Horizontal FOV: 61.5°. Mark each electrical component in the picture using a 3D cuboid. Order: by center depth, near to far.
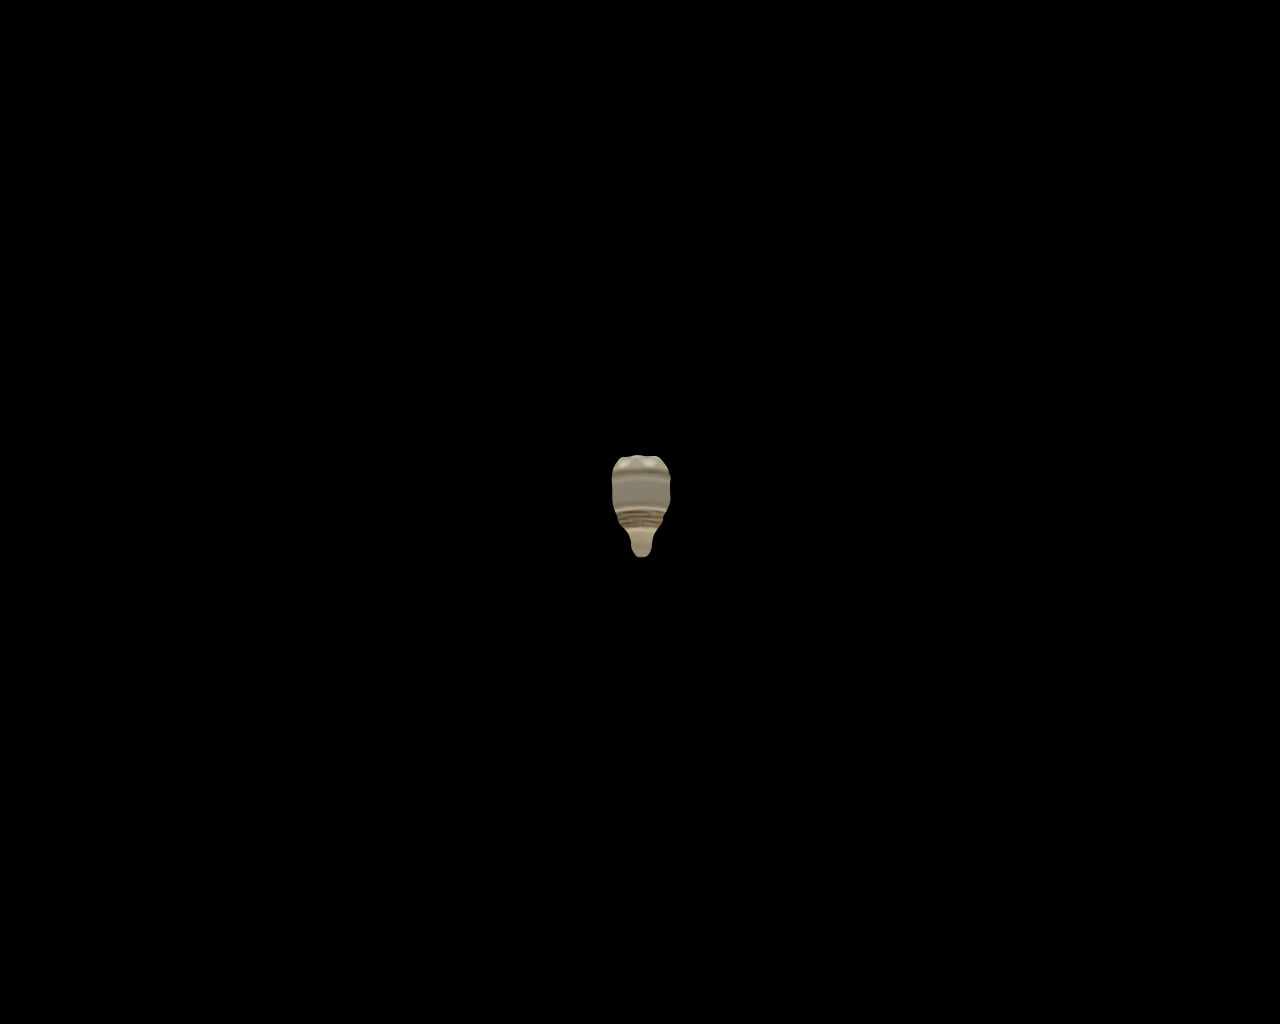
[{"bbox_3d":[0.001,-0.003,0.650,0.035,0.061,0.035,0,-7,0],"label":"electrical component"}]
